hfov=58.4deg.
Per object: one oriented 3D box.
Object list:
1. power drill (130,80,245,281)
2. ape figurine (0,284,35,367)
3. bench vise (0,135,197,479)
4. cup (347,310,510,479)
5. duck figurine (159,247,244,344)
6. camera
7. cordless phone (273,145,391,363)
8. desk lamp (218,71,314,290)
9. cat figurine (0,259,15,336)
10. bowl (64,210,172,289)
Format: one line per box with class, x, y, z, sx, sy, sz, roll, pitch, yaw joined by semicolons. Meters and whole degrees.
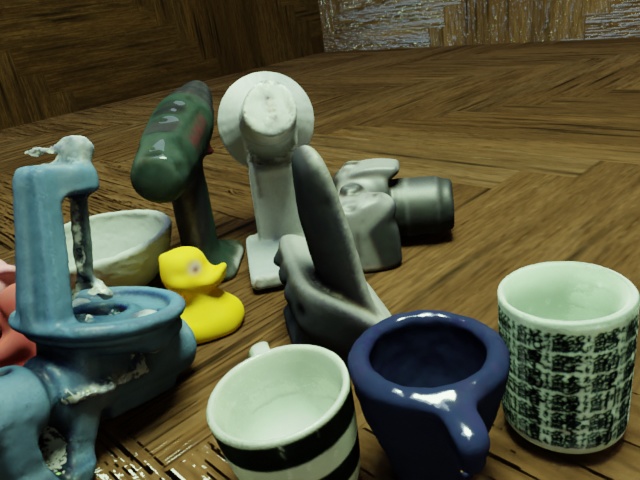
power drill;-0.146;-0.064;0.658;0.075;0.209;0.229;-7;23;4
ape figurine;-0.258;0.079;0.516;0.075;0.092;0.078;11;30;37
bench vise;-0.171;0.052;0.386;0.121;0.220;0.207;-3;24;12
cup;0.069;0.108;0.332;0.092;0.095;0.117;-11;23;-6
duck figurine;-0.131;0.048;0.551;0.104;0.086;0.077;-5;24;8
camera;0.085;-0.040;0.660;0.136;0.101;0.143;-4;24;10
cordless phone;0.004;0.002;0.485;0.094;0.185;0.147;-14;24;-11
desk lamp;-0.049;-0.083;0.664;0.118;0.214;0.203;-11;23;-6
cat figurine;-0.349;0.054;0.573;0.127;0.118;0.067;7;28;32
bowl;-0.245;0.028;0.652;0.167;0.075;0.167;-7;23;3
